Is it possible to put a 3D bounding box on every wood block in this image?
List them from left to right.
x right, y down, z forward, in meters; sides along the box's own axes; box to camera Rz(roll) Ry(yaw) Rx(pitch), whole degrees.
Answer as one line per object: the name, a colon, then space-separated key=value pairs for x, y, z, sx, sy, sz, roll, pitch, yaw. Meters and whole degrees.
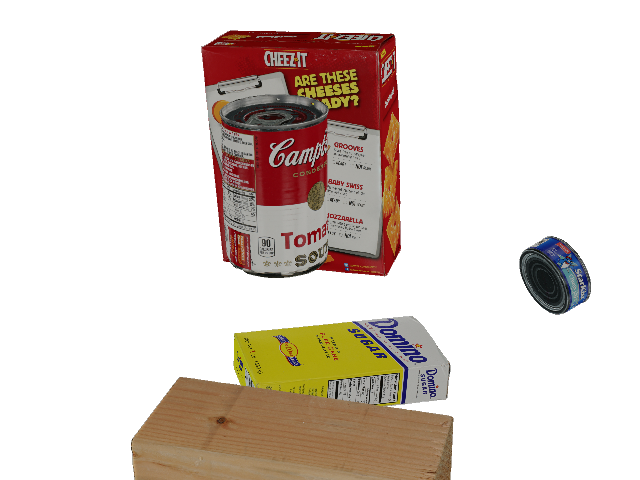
wood block: x=-0.017 y=0.167 z=0.749 sx=0.206 sy=0.090 sz=0.090 roll=6 pitch=26 yaw=15

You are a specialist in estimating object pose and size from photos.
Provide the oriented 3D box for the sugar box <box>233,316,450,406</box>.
sugar box: x=0.017 y=0.112 z=0.954 sx=0.176 sy=0.048 sz=0.093 roll=-7 pitch=27 yaw=-15

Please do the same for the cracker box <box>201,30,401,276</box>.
cracker box: x=-0.013 y=-0.081 z=0.979 sx=0.164 sy=0.214 sz=0.072 roll=5 pitch=26 yaw=17

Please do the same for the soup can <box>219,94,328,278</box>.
soup can: x=-0.029 y=-0.035 z=0.683 sx=0.068 sy=0.102 sz=0.068 roll=-1 pitch=23 yaw=0

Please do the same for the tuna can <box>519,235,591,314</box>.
tuna can: x=0.266 y=0.040 z=1.216 sx=0.033 sy=0.086 sz=0.086 roll=-27 pitch=10 yaw=-20
